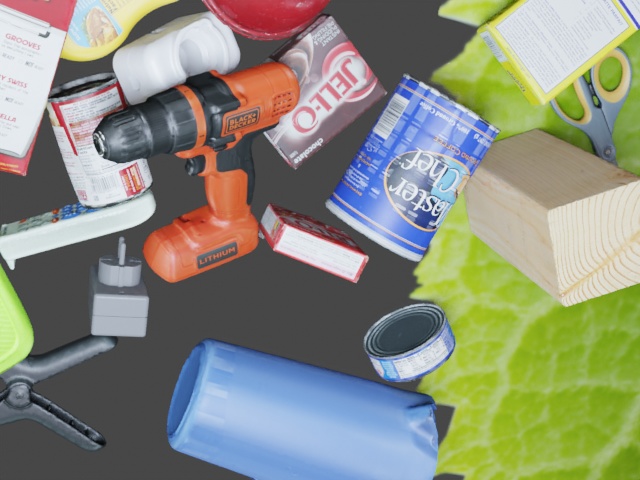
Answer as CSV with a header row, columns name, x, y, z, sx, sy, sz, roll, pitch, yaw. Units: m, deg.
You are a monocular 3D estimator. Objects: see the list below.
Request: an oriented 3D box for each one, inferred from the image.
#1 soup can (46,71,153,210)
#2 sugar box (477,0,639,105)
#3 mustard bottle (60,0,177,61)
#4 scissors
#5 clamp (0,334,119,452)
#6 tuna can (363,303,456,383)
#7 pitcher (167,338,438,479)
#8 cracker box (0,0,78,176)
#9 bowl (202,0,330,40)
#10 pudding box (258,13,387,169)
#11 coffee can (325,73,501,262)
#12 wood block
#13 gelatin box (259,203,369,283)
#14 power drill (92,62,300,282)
name,x,y,z,sx,sy,sz,roll,pitch,yaw
soup can,-0.190,-0.085,0.917,0.068,0.068,0.102,-18,111,-8
sugar box,0.243,-0.215,0.987,0.176,0.048,0.093,-39,99,-2
mustard bottle,-0.189,-0.205,0.883,0.191,0.058,0.096,-36,108,0
scissors,0.294,-0.106,1.057,0.096,0.016,0.201,-40,112,1
clamp,-0.271,0.145,0.988,0.171,0.039,0.120,-2,102,-8
tuna can,0.087,0.100,1.036,0.086,0.086,0.033,-28,113,-4
pitcher,-0.021,0.186,1.024,0.242,0.145,0.149,20,89,-15
cracker box,-0.275,-0.163,0.797,0.164,0.072,0.214,12,129,-21
bowl,-0.029,-0.246,0.880,0.161,0.055,0.162,-9,105,-36
pudding box,-0.010,-0.134,0.961,0.113,0.039,0.090,-39,113,1
coffee can,0.084,-0.066,0.972,0.102,0.103,0.140,28,99,-20
wood block,0.207,-0.027,0.959,0.090,0.206,0.090,-17,111,-9
gelatin box,-0.006,0.001,0.987,0.089,0.073,0.030,21,101,-19
power drill,-0.106,-0.052,0.895,0.184,0.057,0.188,-21,143,-30
